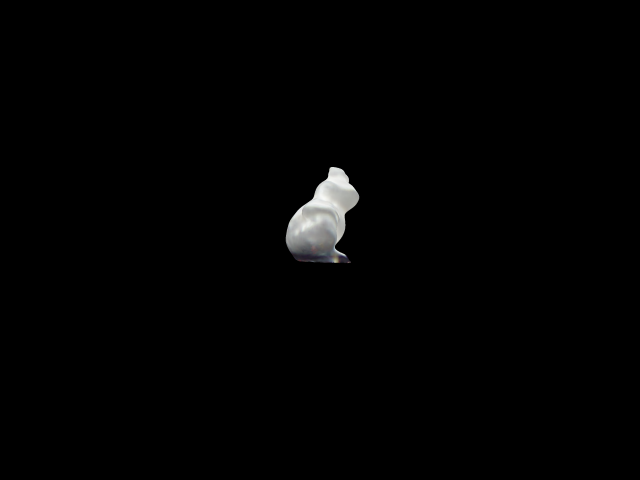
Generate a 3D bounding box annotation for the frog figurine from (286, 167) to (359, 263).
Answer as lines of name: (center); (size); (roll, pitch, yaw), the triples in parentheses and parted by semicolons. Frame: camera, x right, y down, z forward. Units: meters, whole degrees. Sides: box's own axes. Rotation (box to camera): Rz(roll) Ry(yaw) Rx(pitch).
frog figurine: (0.003, -0.043, 0.850); (0.122, 0.160, 0.137); (0, -2, 11)
